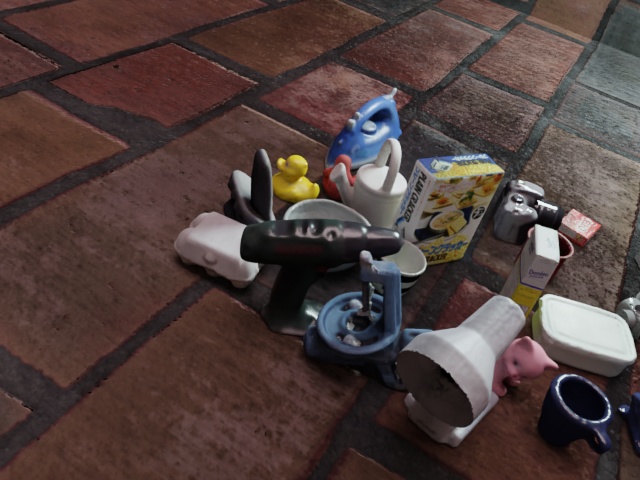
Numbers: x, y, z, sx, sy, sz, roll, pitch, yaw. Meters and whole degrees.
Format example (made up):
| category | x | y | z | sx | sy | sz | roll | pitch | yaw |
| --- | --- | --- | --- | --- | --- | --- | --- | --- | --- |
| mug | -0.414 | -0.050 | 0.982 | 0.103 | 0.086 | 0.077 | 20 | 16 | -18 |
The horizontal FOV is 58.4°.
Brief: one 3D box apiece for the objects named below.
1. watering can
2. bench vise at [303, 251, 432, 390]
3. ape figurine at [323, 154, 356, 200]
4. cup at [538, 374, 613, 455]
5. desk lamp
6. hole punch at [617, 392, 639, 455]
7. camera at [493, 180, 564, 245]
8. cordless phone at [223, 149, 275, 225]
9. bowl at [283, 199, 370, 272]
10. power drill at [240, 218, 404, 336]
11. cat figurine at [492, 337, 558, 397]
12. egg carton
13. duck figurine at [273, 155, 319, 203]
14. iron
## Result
| category | x | y | z | sx | sy | sz | roll | pitch | yaw |
| --- | --- | --- | --- | --- | --- | --- | --- | --- | --- |
| watering can | 0.107 | -0.103 | 1.095 | 0.173 | 0.194 | 0.100 | -7 | 44 | -26 |
| bench vise | 0.094 | 0.107 | 0.821 | 0.208 | 0.220 | 0.121 | 3 | 41 | -15 |
| ape figurine | 0.044 | -0.136 | 1.193 | 0.077 | 0.092 | 0.076 | 27 | 40 | 13 |
| cup | 0.364 | 0.267 | 0.825 | 0.092 | 0.095 | 0.117 | 1 | 41 | -18 |
| desk lamp | 0.187 | 0.179 | 0.773 | 0.117 | 0.213 | 0.204 | 39 | 44 | 26 |
| hole punch | 0.534 | 0.277 | 0.875 | 0.108 | 0.091 | 0.101 | 14 | 39 | -3 |
| camera | 0.456 | -0.061 | 1.241 | 0.136 | 0.101 | 0.143 | 20 | 39 | 4 |
| cordless phone | -0.112 | -0.097 | 1.018 | 0.094 | 0.185 | 0.147 | -4 | 43 | -23 |
| bowl | 0.009 | 0.004 | 1.029 | 0.167 | 0.075 | 0.167 | 10 | 39 | -8 |
| power drill | -0.010 | 0.051 | 0.860 | 0.230 | 0.208 | 0.075 | 8 | 40 | -9 |
| cat figurine | 0.295 | 0.177 | 0.889 | 0.067 | 0.118 | 0.127 | -18 | 50 | -35 |
| egg carton | -0.162 | 0.016 | 0.959 | 0.150 | 0.069 | 0.107 | 23 | 40 | 8 |
| duck figurine | -0.047 | -0.128 | 1.156 | 0.104 | 0.086 | 0.078 | 24 | 40 | 10 |
| iron | 0.102 | -0.259 | 1.319 | 0.118 | 0.141 | 0.259 | 32 | 42 | 18 |
